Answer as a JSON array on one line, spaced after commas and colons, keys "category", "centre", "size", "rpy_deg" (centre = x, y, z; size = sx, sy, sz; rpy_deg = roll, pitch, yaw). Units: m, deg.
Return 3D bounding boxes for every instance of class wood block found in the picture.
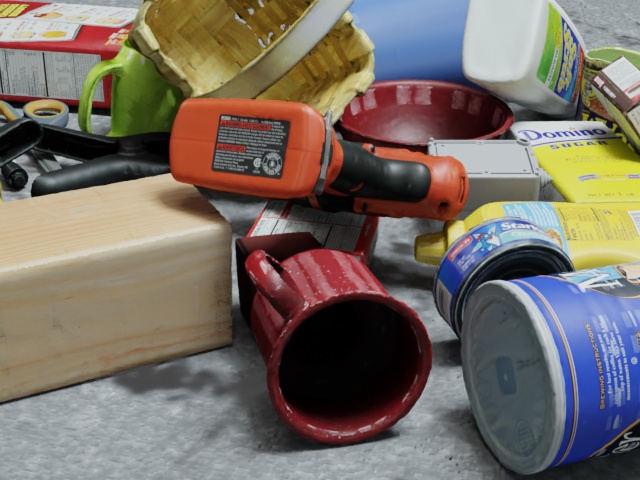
[{"category": "wood block", "centre": [-0.165, 0.030, 0.651], "size": [0.205, 0.090, 0.091], "rpy_deg": [-12, 31, -25]}]

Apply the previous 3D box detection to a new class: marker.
[{"category": "marker", "centre": [-0.279, -0.072, 0.926], "size": [0.020, 0.020, 0.121], "rpy_deg": [-14, 31, -28]}]

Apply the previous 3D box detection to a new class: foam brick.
[{"category": "foam brick", "centre": [-0.021, 0.032, 0.684], "size": [0.051, 0.053, 0.078], "rpy_deg": [-7, 20, -15]}]

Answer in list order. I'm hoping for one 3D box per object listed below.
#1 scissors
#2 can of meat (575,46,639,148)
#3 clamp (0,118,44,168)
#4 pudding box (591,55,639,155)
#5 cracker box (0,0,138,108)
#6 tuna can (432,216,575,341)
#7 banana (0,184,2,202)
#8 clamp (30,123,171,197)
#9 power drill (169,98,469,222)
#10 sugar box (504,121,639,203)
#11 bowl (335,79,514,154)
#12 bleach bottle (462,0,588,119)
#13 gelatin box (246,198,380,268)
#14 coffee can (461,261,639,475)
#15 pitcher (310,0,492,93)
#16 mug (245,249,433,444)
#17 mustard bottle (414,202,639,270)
[{"category": "scissors", "centre": [-0.246, -0.094, 0.975], "size": [0.096, 0.016, 0.202], "rpy_deg": [-20, 36, -39]}, {"category": "can of meat", "centre": [0.287, -0.126, 0.987], "size": [0.057, 0.084, 0.102], "rpy_deg": [-20, 34, -36]}, {"category": "clamp", "centre": [-0.298, -0.010, 0.745], "size": [0.210, 0.036, 0.164], "rpy_deg": [-14, 41, 2]}, {"category": "pudding box", "centre": [0.279, -0.090, 0.890], "size": [0.039, 0.113, 0.090], "rpy_deg": [-37, 24, 12]}, {"category": "cracker box", "centre": [-0.269, -0.195, 1.114], "size": [0.214, 0.072, 0.164], "rpy_deg": [5, 26, 9]}, {"category": "tuna can", "centre": [0.116, 0.031, 0.666], "size": [0.086, 0.086, 0.034], "rpy_deg": [-6, 30, -15]}, {"category": "banana", "centre": [-0.230, -0.010, 0.788], "size": [0.069, 0.037, 0.198], "rpy_deg": [-14, 30, -41]}, {"category": "clamp", "centre": [-0.168, -0.071, 0.904], "size": [0.171, 0.039, 0.120], "rpy_deg": [-5, 37, -25]}, {"category": "power drill", "centre": [-0.015, -0.051, 0.711], "size": [0.185, 0.057, 0.187], "rpy_deg": [6, 0, 30]}, {"category": "sugar box", "centre": [0.219, -0.051, 0.876], "size": [0.093, 0.048, 0.176], "rpy_deg": [-1, 28, -9]}, {"category": "bowl", "centre": [0.086, -0.090, 0.937], "size": [0.162, 0.055, 0.162], "rpy_deg": [1, 27, -1]}, {"category": "bleach bottle", "centre": [0.211, -0.173, 1.001], "size": [0.068, 0.102, 0.250], "rpy_deg": [12, 4, 29]}, {"category": "gelatin box", "centre": [-0.005, 0.001, 0.782], "size": [0.089, 0.030, 0.073], "rpy_deg": [6, 28, 10]}, {"category": "coffee can", "centre": [0.162, 0.064, 0.583], "size": [0.140, 0.103, 0.103], "rpy_deg": [-7, 28, -17]}, {"category": "pitcher", "centre": [0.095, -0.194, 1.080], "size": [0.242, 0.149, 0.145], "rpy_deg": [-16, 45, -27]}, {"category": "mug", "centre": [-0.001, 0.048, 0.605], "size": [0.093, 0.117, 0.081], "rpy_deg": [-45, 26, 5]}, {"category": "mustard bottle", "centre": [0.162, 0.008, 0.743], "size": [0.191, 0.058, 0.096], "rpy_deg": [1, 32, 0]}]
